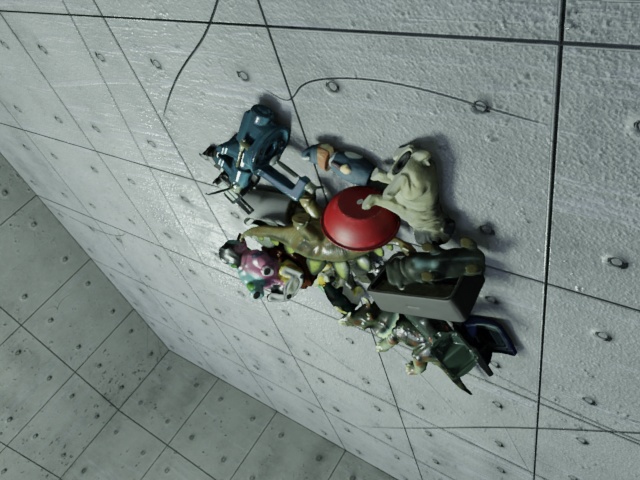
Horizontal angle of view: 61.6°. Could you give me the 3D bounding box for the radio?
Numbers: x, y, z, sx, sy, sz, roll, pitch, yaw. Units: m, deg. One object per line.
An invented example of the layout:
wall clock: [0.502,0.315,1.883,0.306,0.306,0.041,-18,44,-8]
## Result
radio: [0.226,0.094,1.149,0.230,0.131,0.073,3,136,48]

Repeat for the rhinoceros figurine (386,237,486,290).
rhinoceros figurine: [0.221,0.047,1.039,0.190,0.073,0.112,-12,168,16]

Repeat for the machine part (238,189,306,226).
machine part: [-0.121,-0.083,1.346,0.244,0.079,0.079,15,144,39]

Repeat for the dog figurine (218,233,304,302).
dog figurine: [-0.167,0.066,1.443,0.191,0.108,0.219,9,-158,-39]

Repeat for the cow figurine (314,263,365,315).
cow figurine: [0.038,0.131,1.448,0.167,0.098,0.068,43,140,-18]

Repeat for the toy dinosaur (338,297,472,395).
toy dinosaur: [0.253,0.255,1.387,0.405,0.131,0.192,28,151,6]

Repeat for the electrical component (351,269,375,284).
electrical component: [0.112,0.087,1.386,0.094,0.021,0.063,-6,130,52]

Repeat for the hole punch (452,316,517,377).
hole punch: [0.380,0.233,1.247,0.142,0.092,0.116,51,180,-27]

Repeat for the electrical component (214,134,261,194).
electrical component: [-0.185,-0.185,1.289,0.115,0.058,0.134,39,152,-7]

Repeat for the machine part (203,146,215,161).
machine part: [-0.247,-0.181,1.388,0.084,0.039,0.138,16,148,49]

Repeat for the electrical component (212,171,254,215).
electrical component: [-0.194,-0.119,1.285,0.119,0.048,0.075,43,153,-10]

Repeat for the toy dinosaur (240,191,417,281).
toy dinosaur: [-0.002,-0.004,1.208,0.472,0.105,0.198,12,139,26]

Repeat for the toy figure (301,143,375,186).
toy figure: [0.035,-0.156,1.074,0.155,0.058,0.064,26,172,15]

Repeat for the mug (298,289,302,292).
mug: [-0.099,0.116,1.623,0.107,0.081,0.109,-7,126,40]

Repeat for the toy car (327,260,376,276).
toy car: [0.049,0.039,1.343,0.202,0.056,0.073,15,166,35]

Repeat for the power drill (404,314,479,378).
power drill: [0.283,0.226,1.219,0.232,0.086,0.207,48,-169,-14]

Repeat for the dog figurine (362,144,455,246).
dog figurine: [0.200,-0.075,0.988,0.190,0.121,0.172,30,157,-16]

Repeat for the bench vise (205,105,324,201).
bench vise: [-0.113,-0.155,1.141,0.241,0.129,0.223,37,117,13]

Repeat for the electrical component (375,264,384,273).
electrical component: [0.170,0.102,1.299,0.045,0.078,0.102,-14,133,27]

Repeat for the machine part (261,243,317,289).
machine part: [-0.081,0.058,1.499,0.180,0.056,0.179,28,148,20]
